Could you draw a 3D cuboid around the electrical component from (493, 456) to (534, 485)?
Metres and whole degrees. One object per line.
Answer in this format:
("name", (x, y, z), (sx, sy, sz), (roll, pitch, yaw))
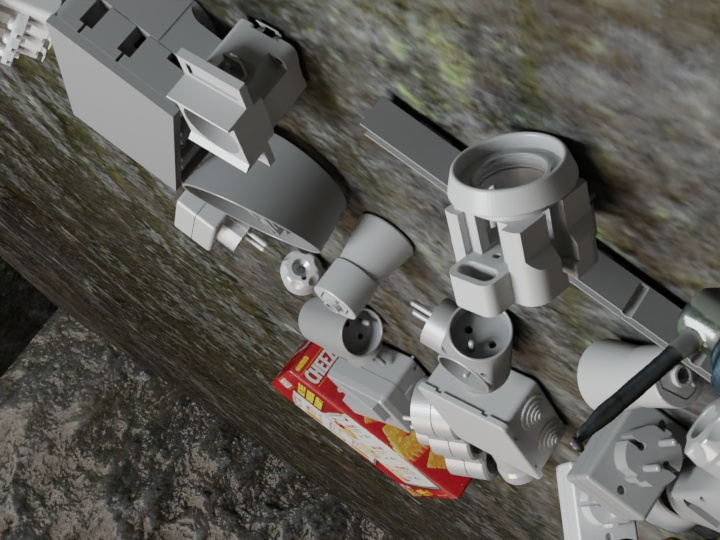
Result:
("electrical component", (0.137, 0.163, 0.963), (0.040, 0.040, 0.046), (20, 152, 47))

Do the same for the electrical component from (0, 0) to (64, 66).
("electrical component", (-0.225, -0.176, 0.696), (0.063, 0.078, 0.121), (19, 172, -21))

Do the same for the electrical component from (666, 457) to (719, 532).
("electrical component", (0.240, 0.145, 0.663), (0.079, 0.043, 0.077), (36, 165, 0))

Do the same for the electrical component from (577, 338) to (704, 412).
("electrical component", (0.157, 0.059, 0.595), (0.044, 0.044, 0.065), (41, 160, -15))

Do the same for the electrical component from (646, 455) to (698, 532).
("electrical component", (0.221, 0.159, 0.746), (0.043, 0.043, 0.081), (32, 165, 18))

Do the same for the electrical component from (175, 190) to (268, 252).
("electrical component", (-0.107, -0.041, 0.877), (0.076, 0.047, 0.083), (37, 165, -3))

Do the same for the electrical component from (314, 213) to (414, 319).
("electrical component", (0.000, 0.000, 0.722), (0.044, 0.065, 0.044), (34, 165, 11))

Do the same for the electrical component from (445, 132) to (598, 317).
("electrical component", (0.071, -0.025, 0.480), (0.058, 0.078, 0.057), (23, 139, 45))

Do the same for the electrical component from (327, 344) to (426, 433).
("electrical component", (0.016, 0.107, 1.022), (0.096, 0.061, 0.061), (21, 159, 46))

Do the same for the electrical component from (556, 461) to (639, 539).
("electrical component", (0.185, 0.176, 0.814), (0.047, 0.065, 0.076), (-3, 166, -7))

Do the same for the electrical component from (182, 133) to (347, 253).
("electrical component", (-0.060, -0.048, 0.715), (0.099, 0.064, 0.099), (34, 165, 10))

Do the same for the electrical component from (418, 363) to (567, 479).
("electrical component", (0.107, 0.109, 0.846), (0.100, 0.048, 0.099), (23, 160, 41))

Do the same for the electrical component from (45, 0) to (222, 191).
("electrical component", (-0.130, -0.118, 0.665), (0.089, 0.061, 0.150), (37, 165, 0))

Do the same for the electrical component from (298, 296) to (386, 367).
("electrical component", (-0.007, 0.061, 0.967), (0.079, 0.043, 0.077), (45, 163, -28))

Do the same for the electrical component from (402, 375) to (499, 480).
("electrical component", (0.074, 0.141, 0.970), (0.074, 0.052, 0.138), (4, 149, 30))

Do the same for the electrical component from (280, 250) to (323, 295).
("electrical component", (-0.049, 0.005, 0.912), (0.035, 0.035, 0.061), (35, 168, 8))

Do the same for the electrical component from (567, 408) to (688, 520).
("electrical component", (0.177, 0.117, 0.676), (0.047, 0.065, 0.076), (37, 165, 0))

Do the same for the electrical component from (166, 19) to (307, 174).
("electrical component", (-0.063, -0.096, 0.578), (0.042, 0.063, 0.081), (31, 165, 17))

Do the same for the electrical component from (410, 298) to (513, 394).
("electrical component", (0.068, 0.045, 0.746), (0.079, 0.044, 0.077), (31, 165, 18))

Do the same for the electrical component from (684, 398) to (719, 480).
("electrical component", (0.214, 0.101, 0.588), (0.062, 0.043, 0.043), (35, 165, 4))
